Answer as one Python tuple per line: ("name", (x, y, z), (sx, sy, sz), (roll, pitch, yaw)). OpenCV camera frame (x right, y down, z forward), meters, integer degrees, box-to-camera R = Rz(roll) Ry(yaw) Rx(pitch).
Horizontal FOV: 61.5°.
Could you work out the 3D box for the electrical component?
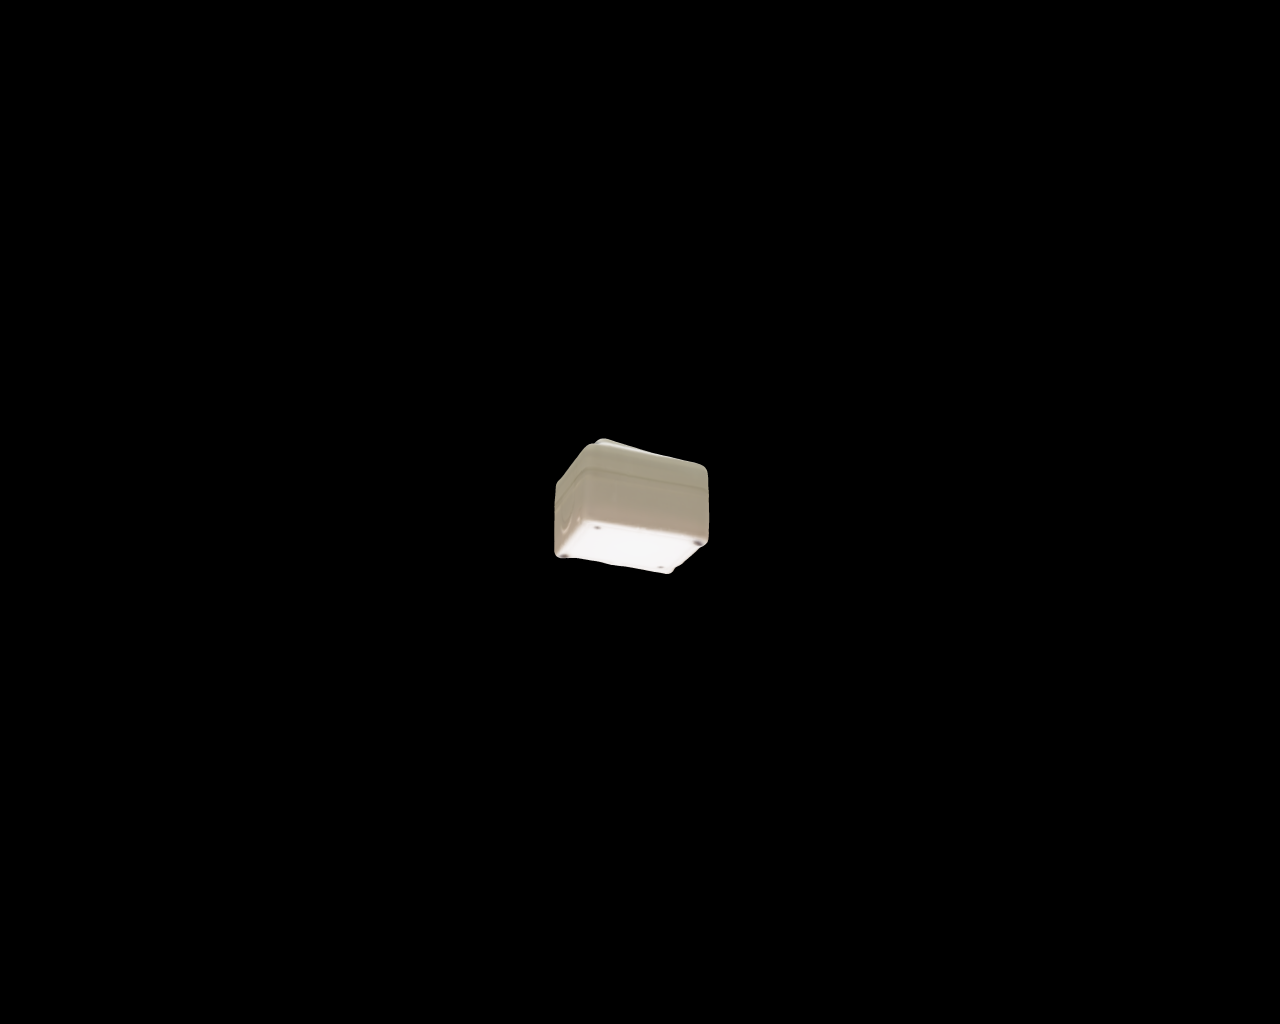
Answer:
("electrical component", (0.001, -0.003, 0.650), (0.096, 0.061, 0.061), (10, -28, -20))
